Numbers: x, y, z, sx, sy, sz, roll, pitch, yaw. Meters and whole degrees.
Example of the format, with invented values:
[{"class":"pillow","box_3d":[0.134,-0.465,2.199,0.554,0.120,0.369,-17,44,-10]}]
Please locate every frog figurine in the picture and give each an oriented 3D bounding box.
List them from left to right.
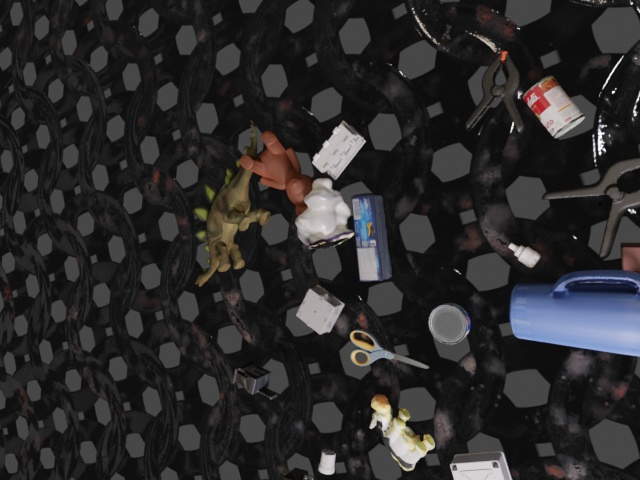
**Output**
[{"class":"frog figurine","box_3d":[0.004,-0.062,1.237,0.137,0.161,0.121,-19,-14,8]}]
